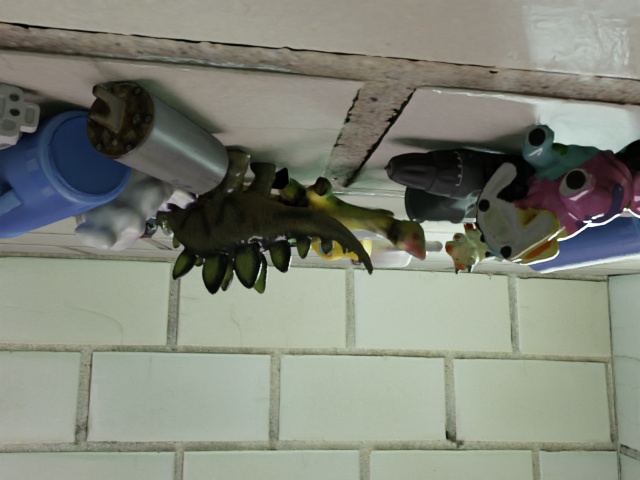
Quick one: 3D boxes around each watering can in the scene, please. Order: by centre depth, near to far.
[{"bbox_3d":[0.194,0.020,1.411,0.224,0.104,0.345,3,-6,-5],"label":"watering can"}]

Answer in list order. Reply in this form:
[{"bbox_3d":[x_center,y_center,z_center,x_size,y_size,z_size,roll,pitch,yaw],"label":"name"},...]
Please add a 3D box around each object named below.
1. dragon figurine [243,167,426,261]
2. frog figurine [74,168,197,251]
[{"bbox_3d":[0.003,-0.043,0.859,0.242,0.121,0.413,9,9,-42],"label":"dragon figurine"},{"bbox_3d":[-0.265,-0.055,0.692,0.138,0.120,0.162,12,28,34],"label":"frog figurine"}]
